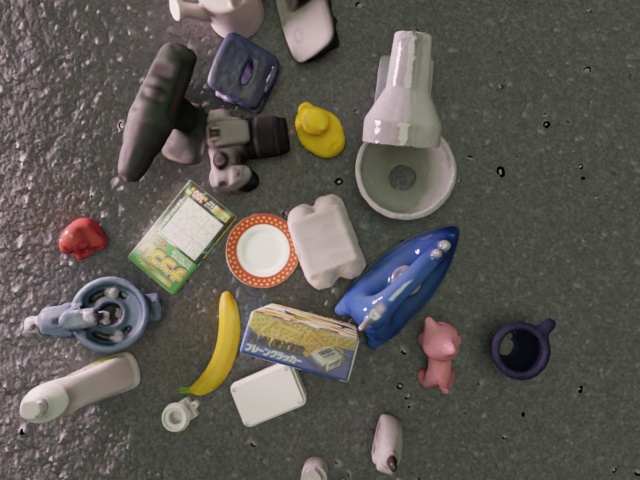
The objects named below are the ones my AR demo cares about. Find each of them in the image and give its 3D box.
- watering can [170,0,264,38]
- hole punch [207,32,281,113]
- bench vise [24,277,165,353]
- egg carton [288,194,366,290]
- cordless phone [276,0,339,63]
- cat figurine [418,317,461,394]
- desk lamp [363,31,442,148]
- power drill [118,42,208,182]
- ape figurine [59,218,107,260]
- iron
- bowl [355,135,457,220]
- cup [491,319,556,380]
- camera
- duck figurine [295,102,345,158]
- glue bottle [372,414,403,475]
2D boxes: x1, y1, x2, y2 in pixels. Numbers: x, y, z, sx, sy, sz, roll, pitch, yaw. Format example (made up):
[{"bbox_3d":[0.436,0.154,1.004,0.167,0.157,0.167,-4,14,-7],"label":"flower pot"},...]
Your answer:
[{"bbox_3d":[-0.161,-0.410,0.945,0.101,0.194,0.173,40,89,4],"label":"watering can"},{"bbox_3d":[-0.128,-0.288,0.988,0.101,0.091,0.109,23,88,4],"label":"hole punch"},{"bbox_3d":[-0.373,0.136,0.909,0.207,0.220,0.121,-26,86,1],"label":"bench vise"},{"bbox_3d":[0.009,0.003,0.976,0.107,0.069,0.150,-22,86,1],"label":"egg carton"},{"bbox_3d":[-0.024,-0.391,0.943,0.094,0.185,0.147,-20,86,1],"label":"cordless phone"},{"bbox_3d":[0.197,0.187,0.934,0.067,0.118,0.128,-2,86,3],"label":"cat figurine"},{"bbox_3d":[0.133,-0.228,0.913,0.118,0.213,0.203,5,87,3],"label":"desk lamp"},{"bbox_3d":[-0.244,-0.189,0.928,0.075,0.208,0.230,15,87,4],"label":"power drill"},{"bbox_3d":[-0.412,-0.002,0.982,0.077,0.092,0.076,10,87,3],"label":"ape figurine"},{"bbox_3d":[0.145,0.060,0.931,0.258,0.141,0.118,-45,86,-1],"label":"iron"},{"bbox_3d":[0.142,-0.113,0.975,0.167,0.075,0.167,0,87,2],"label":"bowl"},{"bbox_3d":[0.328,0.168,0.941,0.118,0.095,0.091,-42,86,0],"label":"cup"},{"bbox_3d":[-0.121,-0.158,0.975,0.136,0.101,0.143,-6,86,2],"label":"camera"},{"bbox_3d":[-0.001,-0.192,0.980,0.077,0.086,0.104,-39,86,0],"label":"duck figurine"},{"bbox_3d":[0.108,0.332,0.901,0.037,0.173,0.078,15,87,4],"label":"glue bottle"}]
